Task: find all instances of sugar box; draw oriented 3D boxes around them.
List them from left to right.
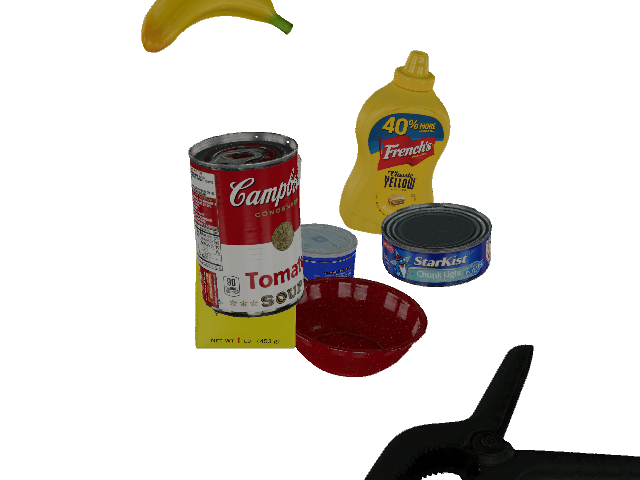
[{"bbox_3d":[-0.066,0.008,0.960,0.093,0.176,0.048,0,14,-6],"label":"sugar box"}]

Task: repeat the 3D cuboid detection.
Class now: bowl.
[{"bbox_3d":[0.031,0.099,1.143,0.162,0.055,0.162,4,26,-2],"label":"bowl"}]

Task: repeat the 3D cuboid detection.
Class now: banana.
[{"bbox_3d":[-0.105,-0.218,1.007,0.070,0.037,0.197,46,39,19],"label":"banana"}]

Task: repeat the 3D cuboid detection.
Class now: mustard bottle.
[{"bbox_3d":[0.082,-0.101,1.094,0.096,0.192,0.058,4,27,-13],"label":"mustard bottle"}]

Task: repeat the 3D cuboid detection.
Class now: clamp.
[{"bbox_3d":[0.107,0.137,0.693,0.209,0.036,0.165,-14,31,-19],"label":"clamp"}]

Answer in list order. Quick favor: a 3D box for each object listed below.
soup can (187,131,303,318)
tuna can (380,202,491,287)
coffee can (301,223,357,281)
[{"bbox_3d":[-0.046,-0.010,0.676,0.068,0.102,0.068,-2,22,1],"label":"soup can"},{"bbox_3d":[0.090,0.003,0.834,0.086,0.034,0.086,-3,26,1],"label":"tuna can"},{"bbox_3d":[-0.006,0.060,1.456,0.103,0.140,0.103,3,23,-2],"label":"coffee can"}]
